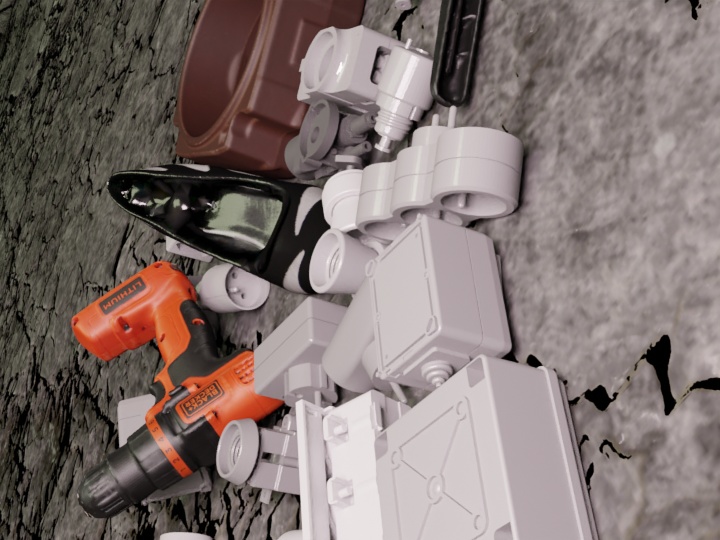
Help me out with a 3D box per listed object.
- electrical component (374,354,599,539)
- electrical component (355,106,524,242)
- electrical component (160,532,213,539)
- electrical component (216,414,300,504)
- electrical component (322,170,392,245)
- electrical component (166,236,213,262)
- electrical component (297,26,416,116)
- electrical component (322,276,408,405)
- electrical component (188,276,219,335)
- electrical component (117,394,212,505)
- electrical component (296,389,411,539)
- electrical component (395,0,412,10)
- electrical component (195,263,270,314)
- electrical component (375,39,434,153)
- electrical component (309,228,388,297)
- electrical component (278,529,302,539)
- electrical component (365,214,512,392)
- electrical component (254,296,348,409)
[{"bbox_3d":[0.061,0.117,0.557,0.108,0.056,0.108,-45,39,42],"label":"electrical component"},{"bbox_3d":[0.049,-0.067,0.677,0.138,0.052,0.073,-17,61,57],"label":"electrical component"},{"bbox_3d":[-0.134,0.247,0.852,0.079,0.043,0.077,-34,48,51],"label":"electrical component"},{"bbox_3d":[-0.071,0.135,0.785,0.048,0.055,0.066,0,76,61],"label":"electrical component"},{"bbox_3d":[-0.003,-0.038,0.764,0.045,0.045,0.055,-49,36,38],"label":"electrical component"},{"bbox_3d":[-0.150,-0.065,1.039,0.083,0.047,0.075,-48,38,39],"label":"electrical component"},{"bbox_3d":[-0.008,-0.150,0.819,0.089,0.056,0.050,5,80,61],"label":"electrical component"},{"bbox_3d":[0.017,0.050,0.685,0.077,0.043,0.079,-62,41,32],"label":"electrical component"},{"bbox_3d":[-0.160,0.039,0.993,0.048,0.066,0.055,-49,56,37],"label":"electrical component"},{"bbox_3d":[-0.164,0.150,0.912,0.061,0.062,0.096,-107,7,-46],"label":"electrical component"},{"bbox_3d":[0.004,0.138,0.632,0.063,0.079,0.121,-31,48,31],"label":"electrical component"},{"bbox_3d":[0.035,-0.230,0.801,0.040,0.040,0.078,-25,55,55],"label":"electrical component"},{"bbox_3d":[-0.116,0.016,0.941,0.081,0.043,0.043,-11,66,59],"label":"electrical component"},{"bbox_3d":[0.030,-0.120,0.752,0.078,0.040,0.040,-67,29,12],"label":"electrical component"},{"bbox_3d":[0.000,0.000,0.728,0.045,0.055,0.045,-36,46,49],"label":"electrical component"},{"bbox_3d":[-0.021,0.181,0.689,0.065,0.044,0.044,-34,47,44],"label":"electrical component"},{"bbox_3d":[0.048,0.027,0.621,0.062,0.061,0.096,-44,40,42],"label":"electrical component"},{"bbox_3d":[-0.035,0.075,0.760,0.083,0.047,0.075,-44,39,42],"label":"electrical component"}]
